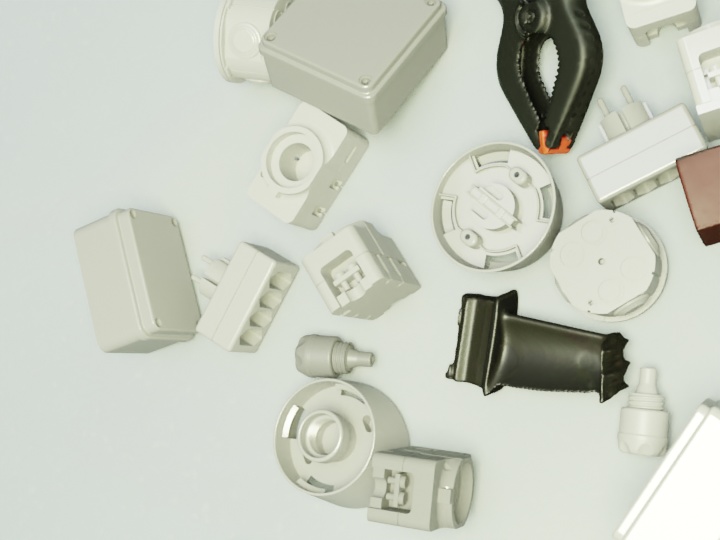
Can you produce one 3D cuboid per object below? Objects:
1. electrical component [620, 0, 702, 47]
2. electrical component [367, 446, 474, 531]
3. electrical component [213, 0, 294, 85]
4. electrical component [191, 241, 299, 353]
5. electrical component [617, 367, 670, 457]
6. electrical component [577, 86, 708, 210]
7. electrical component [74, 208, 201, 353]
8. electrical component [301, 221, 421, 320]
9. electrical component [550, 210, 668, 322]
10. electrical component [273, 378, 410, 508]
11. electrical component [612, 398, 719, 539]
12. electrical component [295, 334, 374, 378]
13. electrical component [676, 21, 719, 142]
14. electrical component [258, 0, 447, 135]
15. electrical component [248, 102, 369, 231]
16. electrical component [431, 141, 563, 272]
[{"bbox_3d":[0.211,-0.217,0.780,0.050,0.056,0.089,-15,79,20],"label":"electrical component"},{"bbox_3d":[0.049,0.159,0.789,0.056,0.089,0.050,4,86,23],"label":"electrical component"},{"bbox_3d":[-0.084,-0.192,0.886,0.051,0.080,0.080,10,88,17],"label":"electrical component"},{"bbox_3d":[-0.107,0.014,0.891,0.076,0.047,0.083,30,96,22],"label":"electrical component"},{"bbox_3d":[0.202,0.100,0.763,0.035,0.035,0.061,4,83,23],"label":"electrical component"},{"bbox_3d":[0.198,-0.096,0.777,0.083,0.047,0.075,-28,75,18],"label":"electrical component"},{"bbox_3d":[-0.186,0.010,0.907,0.057,0.078,0.113,-21,77,22],"label":"electrical component"},{"bbox_3d":[0.000,0.000,0.825,0.050,0.089,0.055,-35,73,15],"label":"electrical component"},{"bbox_3d":[0.178,-0.003,0.774,0.080,0.051,0.080,-2,83,22],"label":"electrical component"},{"bbox_3d":[-0.016,0.134,0.843,0.099,0.064,0.099,-8,72,26],"label":"electrical component"},{"bbox_3d":[0.223,0.144,0.709,0.056,0.109,0.108,34,98,19],"label":"electrical component"},{"bbox_3d":[-0.019,0.070,0.856,0.061,0.035,0.035,2,85,20],"label":"electrical component"},{"bbox_3d":[0.296,-0.147,0.719,0.150,0.089,0.061,-17,78,20],"label":"electrical component"},{"bbox_3d":[-0.004,-0.177,0.842,0.109,0.056,0.108,28,67,22],"label":"electrical component"},{"bbox_3d":[-0.043,-0.084,0.870,0.050,0.056,0.089,36,98,21],"label":"electrical component"},{"bbox_3d":[0.103,-0.045,0.802,0.099,0.064,0.099,-2,84,22],"label":"electrical component"}]
